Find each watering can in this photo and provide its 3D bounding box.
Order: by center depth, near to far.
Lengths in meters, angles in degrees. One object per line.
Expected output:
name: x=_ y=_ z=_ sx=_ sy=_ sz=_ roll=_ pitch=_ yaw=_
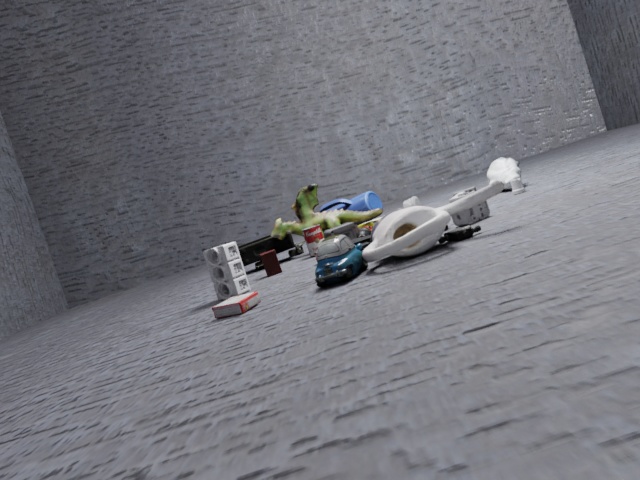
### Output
watering can: x=0.245 y=-0.040 z=1.201 sx=0.349 sy=0.104 sz=0.224 roll=-28 pitch=5 yaw=-8

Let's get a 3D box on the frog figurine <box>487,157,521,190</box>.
frog figurine: x=0.673 y=-0.232 z=1.887 sx=0.135 sy=0.123 sz=0.162 roll=-54 pitch=-6 yaw=29

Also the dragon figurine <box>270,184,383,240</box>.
dragon figurine: x=0.006 y=-0.097 z=1.927 sx=0.410 sy=0.242 sz=0.122 roll=-31 pitch=2 yaw=-1
